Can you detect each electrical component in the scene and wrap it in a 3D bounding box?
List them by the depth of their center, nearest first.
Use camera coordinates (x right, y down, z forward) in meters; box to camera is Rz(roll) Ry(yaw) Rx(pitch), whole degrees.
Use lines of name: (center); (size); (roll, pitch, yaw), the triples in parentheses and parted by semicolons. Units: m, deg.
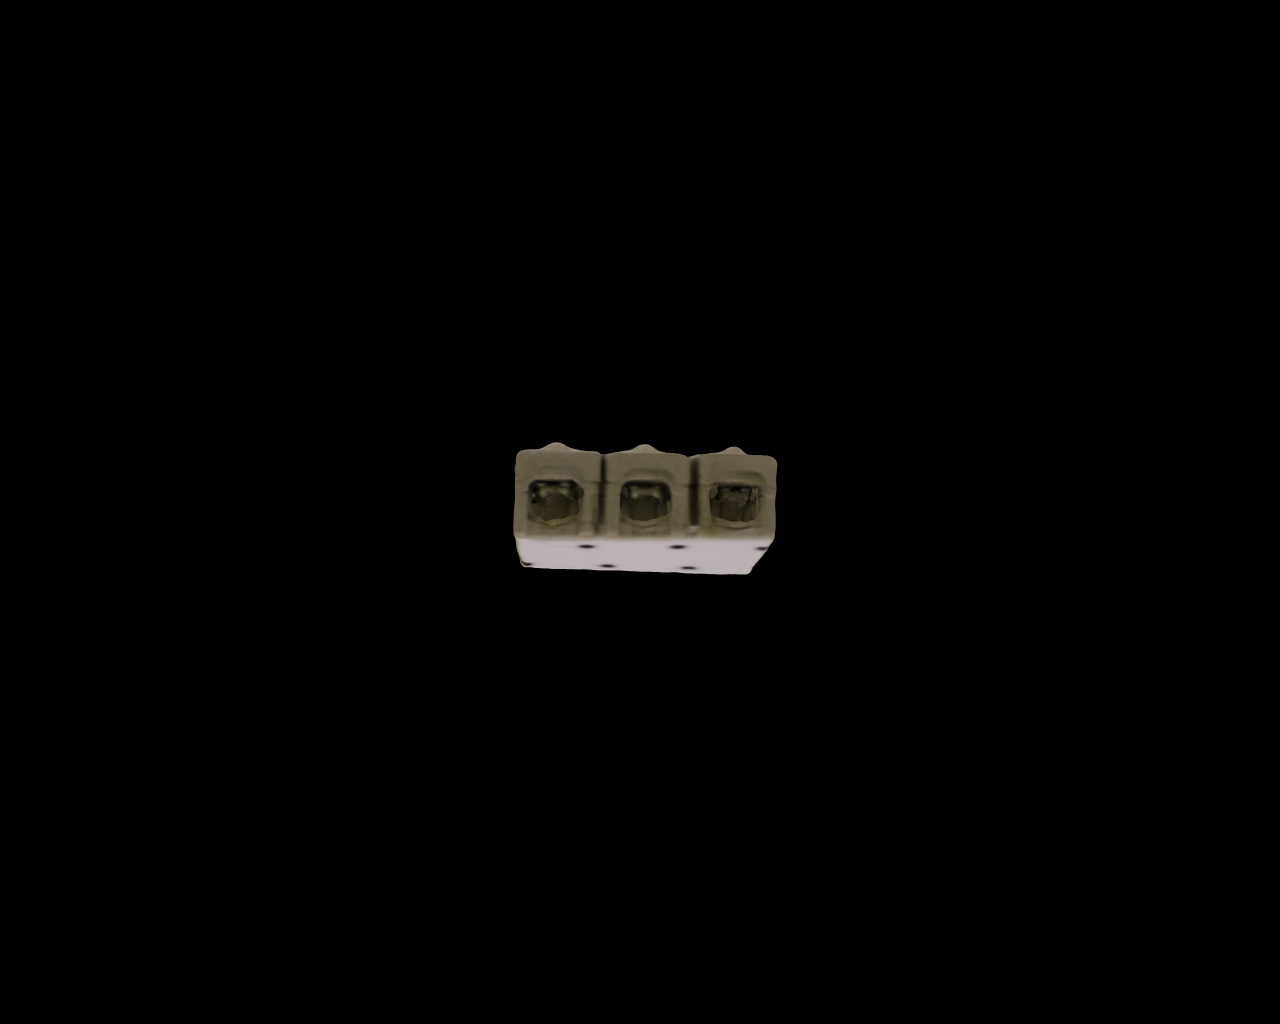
electrical component: (0.001, -0.003, 0.650); (0.150, 0.062, 0.089); (1, -15, -5)
